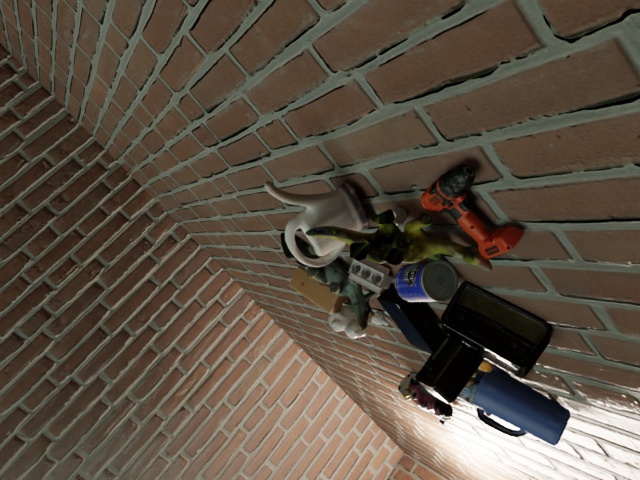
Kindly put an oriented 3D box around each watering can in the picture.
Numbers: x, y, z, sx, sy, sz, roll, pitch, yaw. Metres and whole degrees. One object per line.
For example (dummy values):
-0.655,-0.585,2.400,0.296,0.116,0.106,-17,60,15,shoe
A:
0.004,-0.064,1.281,0.225,0.340,0.106,-34,48,-9,watering can

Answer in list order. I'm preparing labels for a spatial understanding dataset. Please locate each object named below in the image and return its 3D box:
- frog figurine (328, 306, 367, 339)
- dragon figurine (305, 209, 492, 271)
0.107,0.316,1.996,0.138,0.121,0.161,-12,20,-15,frog figurine
0.188,0.018,1.181,0.411,0.123,0.240,8,-10,40,dragon figurine
